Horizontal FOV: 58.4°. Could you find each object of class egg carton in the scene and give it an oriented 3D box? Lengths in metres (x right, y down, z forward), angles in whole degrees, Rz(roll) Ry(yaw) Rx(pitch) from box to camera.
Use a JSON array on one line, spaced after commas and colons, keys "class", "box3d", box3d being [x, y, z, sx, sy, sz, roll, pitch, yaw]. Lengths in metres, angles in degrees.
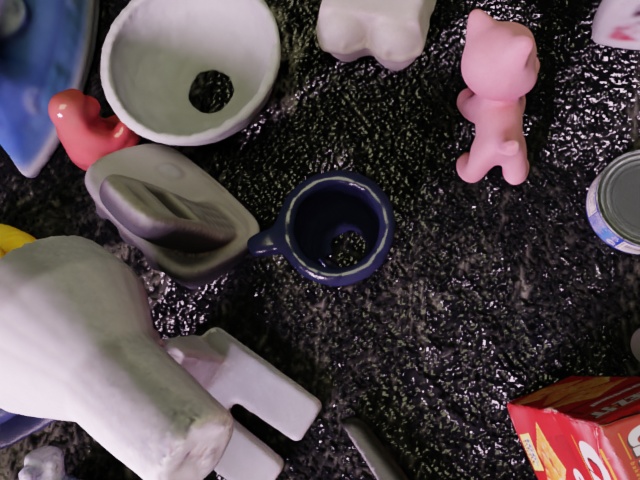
[{"class": "egg carton", "box3d": [0.059, -0.237, 0.540, 0.107, 0.069, 0.150, 13, 79, 9]}]

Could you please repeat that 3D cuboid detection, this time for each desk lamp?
[{"class": "desk lamp", "box3d": [-0.114, 0.101, 0.411, 0.203, 0.214, 0.118, 31, 83, 13]}]

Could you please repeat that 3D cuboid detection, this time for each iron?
[{"class": "iron", "box3d": [-0.297, -0.203, 0.537, 0.118, 0.141, 0.258, -3, 77, 6]}]

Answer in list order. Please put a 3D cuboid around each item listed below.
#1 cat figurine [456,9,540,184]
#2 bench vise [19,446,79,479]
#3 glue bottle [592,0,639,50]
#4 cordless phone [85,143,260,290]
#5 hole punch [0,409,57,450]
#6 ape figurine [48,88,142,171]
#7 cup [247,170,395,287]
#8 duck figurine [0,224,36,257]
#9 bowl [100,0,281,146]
[{"class": "cat figurine", "box3d": [0.151, -0.122, 0.479, 0.067, 0.118, 0.128, -2, 77, 7]}, {"class": "bench vise", "box3d": [-0.220, 0.259, 0.384, 0.121, 0.220, 0.207, -19, 76, 2]}, {"class": "glue bottle", "box3d": [0.282, -0.213, 0.455, 0.078, 0.173, 0.037, 5, 78, 8]}, {"class": "cordless phone", "box3d": [-0.135, -0.036, 0.458, 0.147, 0.185, 0.094, 38, 84, 13]}, {"class": "hole punch", "box3d": [-0.282, 0.122, 0.489, 0.108, 0.091, 0.101, -30, 76, -1]}, {"class": "ape figurine", "box3d": [-0.214, -0.107, 0.532, 0.077, 0.092, 0.076, 33, 83, 13]}, {"class": "cup", "box3d": [0.004, 0.002, 0.480, 0.117, 0.095, 0.091, -13, 76, 4]}, {"class": "duck figurine", "box3d": [-0.298, 0.023, 0.515, 0.077, 0.086, 0.104, -43, 76, -4]}, {"class": "bowl", "box3d": [-0.112, -0.158, 0.540, 0.167, 0.075, 0.167, -1, 77, 6]}]
